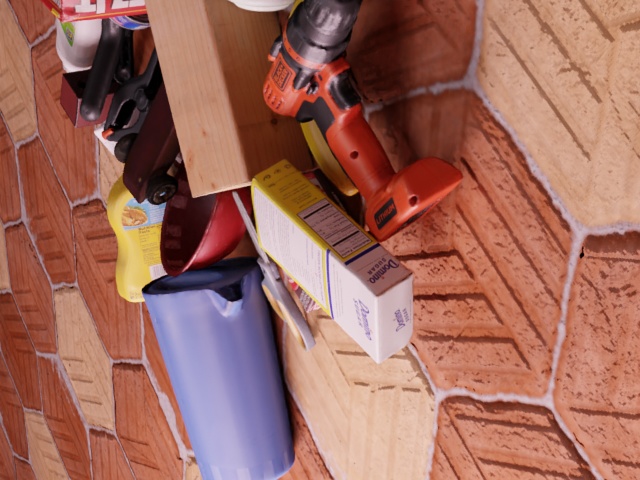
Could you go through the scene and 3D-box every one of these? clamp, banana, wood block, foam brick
[{"bbox_3d":[-0.237,-0.246,1.239,0.164,0.036,0.210,-78,2,-58],"label":"clamp"},{"bbox_3d":[0.001,-0.138,0.953,0.070,0.037,0.198,18,118,56],"label":"banana"},{"bbox_3d":[-0.184,-0.155,1.212,0.172,0.039,0.120,-46,60,33],"label":"clamp"},{"bbox_3d":[-0.088,-0.155,1.026,0.090,0.090,0.206,-11,93,47],"label":"wood block"},{"bbox_3d":[-0.287,-0.185,1.373,0.053,0.078,0.051,53,143,30],"label":"foam brick"}]

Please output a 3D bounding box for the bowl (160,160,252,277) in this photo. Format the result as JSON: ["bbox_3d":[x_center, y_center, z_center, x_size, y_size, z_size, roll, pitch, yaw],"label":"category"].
[{"bbox_3d":[-0.116,-0.033,1.143,0.162,0.055,0.162,-42,40,49],"label":"bowl"}]

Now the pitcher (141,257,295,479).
[{"bbox_3d":[-0.109,0.146,1.184,0.145,0.149,0.243,-9,102,16],"label":"pitcher"}]

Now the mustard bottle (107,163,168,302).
[{"bbox_3d":[-0.208,-0.027,1.293,0.058,0.096,0.192,24,124,56],"label":"mustard bottle"}]

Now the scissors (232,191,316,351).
[{"bbox_3d":[-0.057,0.025,1.081,0.201,0.016,0.096,64,167,-23],"label":"scissors"}]

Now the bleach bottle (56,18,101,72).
[{"bbox_3d":[-0.303,-0.306,1.360,0.102,0.068,0.251,64,151,20],"label":"bleach bottle"}]

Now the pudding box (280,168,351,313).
[{"bbox_3d":[-0.007,0.001,1.027,0.090,0.039,0.114,57,146,28],"label":"pudding box"}]

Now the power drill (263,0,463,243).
[{"bbox_3d":[0.032,-0.102,0.848,0.188,0.057,0.185,56,158,8],"label":"power drill"}]

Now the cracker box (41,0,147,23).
[{"bbox_3d":[-0.191,-0.332,1.059,0.072,0.163,0.214,48,140,41],"label":"cracker box"}]

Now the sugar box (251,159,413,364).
[{"bbox_3d":[0.010,0.016,0.913,0.176,0.048,0.093,41,152,33],"label":"sugar box"}]

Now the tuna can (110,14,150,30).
[{"bbox_3d":[-0.201,-0.277,1.178,0.034,0.086,0.086,4,107,57],"label":"tuna can"}]
